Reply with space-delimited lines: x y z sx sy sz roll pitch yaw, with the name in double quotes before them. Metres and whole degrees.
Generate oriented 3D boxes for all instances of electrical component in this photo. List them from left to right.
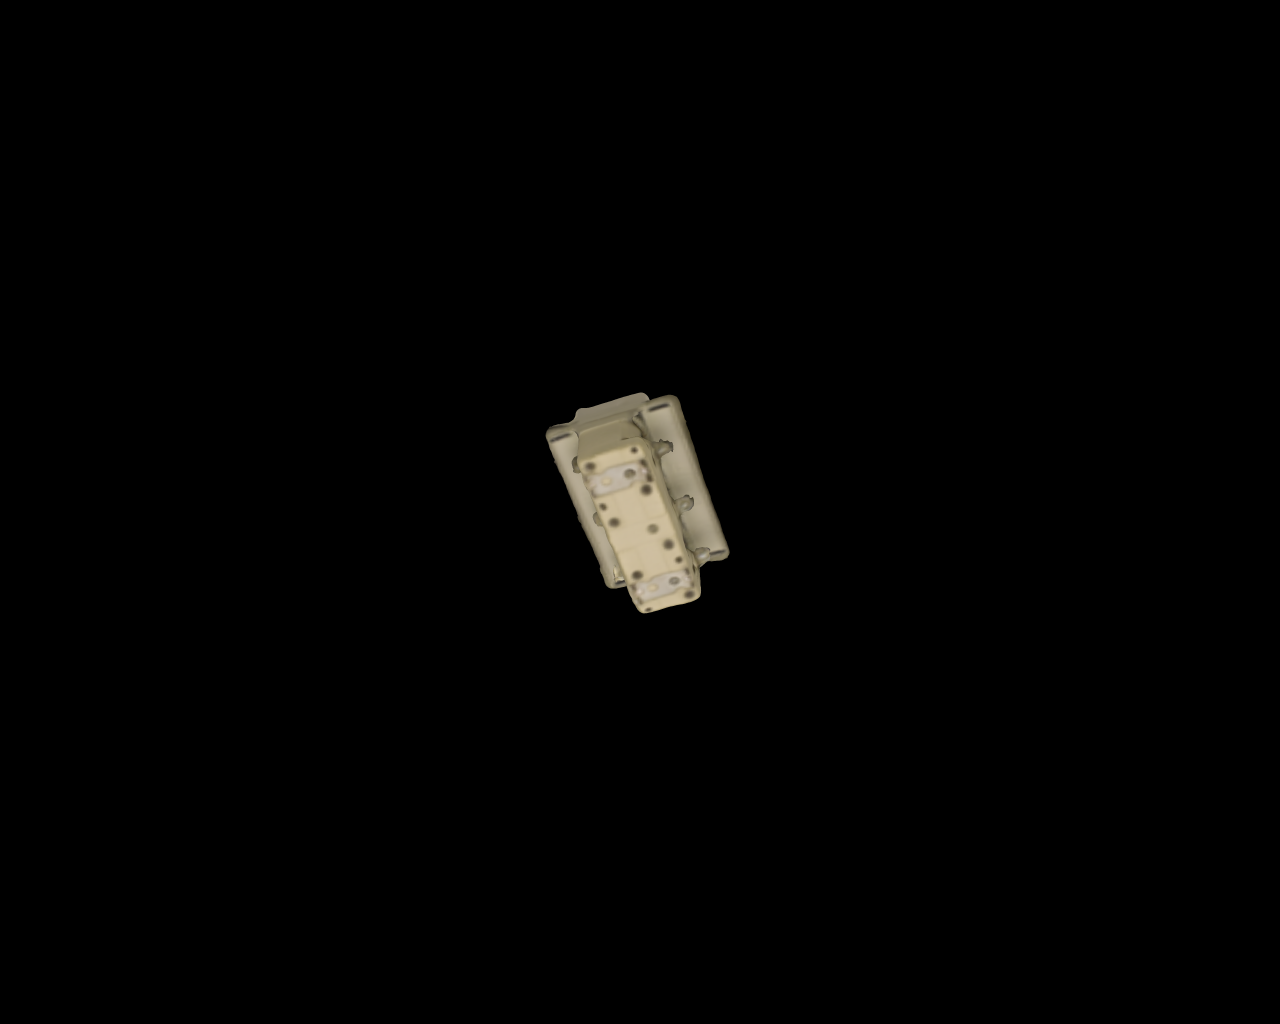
"electrical component" 0.001 -0.003 0.650 0.079 0.121 0.063 -15 32 9
